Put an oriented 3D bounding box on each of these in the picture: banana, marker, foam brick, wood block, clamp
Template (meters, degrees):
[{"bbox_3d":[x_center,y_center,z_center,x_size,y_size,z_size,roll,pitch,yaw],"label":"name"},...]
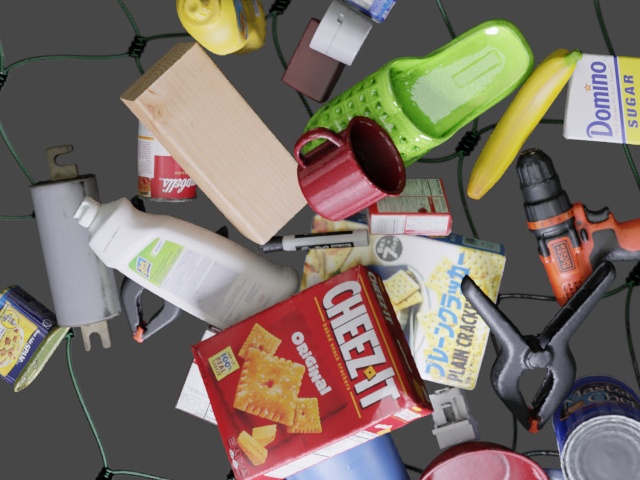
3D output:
[{"bbox_3d":[0.215,-0.132,1.136,0.037,0.069,0.198,35,119,7],"label":"banana"},{"bbox_3d":[-0.008,0.001,1.155,0.121,0.020,0.020,-4,100,11],"label":"marker"},{"bbox_3d":[0.000,-0.196,1.169,0.051,0.053,0.078,28,102,3],"label":"foam brick"},{"bbox_3d":[-0.107,-0.103,1.143,0.090,0.090,0.206,-44,111,-8],"label":"wood block"},{"bbox_3d":[0.222,0.116,1.150,0.164,0.036,0.210,1,117,-7],"label":"clamp"},{"bbox_3d":[-0.194,0.033,1.250,0.120,0.039,0.171,30,99,3],"label":"clamp"}]

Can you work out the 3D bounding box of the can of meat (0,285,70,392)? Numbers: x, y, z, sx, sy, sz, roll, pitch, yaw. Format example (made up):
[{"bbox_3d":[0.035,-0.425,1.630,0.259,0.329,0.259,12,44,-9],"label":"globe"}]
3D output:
[{"bbox_3d":[-0.364,0.116,1.285,0.084,0.057,0.102,37,103,3],"label":"can of meat"}]

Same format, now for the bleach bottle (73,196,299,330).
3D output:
[{"bbox_3d":[-0.154,0.019,1.193,0.250,0.068,0.103,31,102,-14],"label":"bleach bottle"}]

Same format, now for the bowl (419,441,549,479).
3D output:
[{"bbox_3d":[0.171,0.277,1.178,0.162,0.055,0.162,-2,120,-4],"label":"bowl"}]

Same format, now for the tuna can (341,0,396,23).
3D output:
[{"bbox_3d":[0.039,-0.266,1.132,0.086,0.086,0.034,33,105,2],"label":"tuna can"}]

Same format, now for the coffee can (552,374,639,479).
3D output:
[{"bbox_3d":[0.306,0.213,1.148,0.103,0.140,0.103,2,100,8],"label":"coffee can"}]

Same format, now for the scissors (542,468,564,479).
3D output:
[{"bbox_3d":[0.320,0.287,1.194,0.202,0.096,0.016,12,68,9],"label":"scissors"}]

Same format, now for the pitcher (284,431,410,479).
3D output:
[{"bbox_3d":[0.046,0.318,1.219,0.149,0.144,0.243,-20,101,39],"label":"pitcher"}]

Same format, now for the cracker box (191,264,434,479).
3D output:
[{"bbox_3d":[-0.012,0.145,1.124,0.214,0.072,0.164,-27,68,14],"label":"cracker box"}]

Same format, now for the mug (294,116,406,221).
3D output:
[{"bbox_3d":[0.022,-0.076,1.111,0.082,0.093,0.117,-29,134,34],"label":"mug"}]

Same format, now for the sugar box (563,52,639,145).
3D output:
[{"bbox_3d":[0.350,-0.146,1.124,0.176,0.048,0.093,5,101,7],"label":"sugar box"}]

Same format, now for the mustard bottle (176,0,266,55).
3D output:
[{"bbox_3d":[-0.106,-0.240,1.106,0.058,0.191,0.096,-18,97,12],"label":"mustard bottle"}]

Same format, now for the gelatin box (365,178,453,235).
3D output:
[{"bbox_3d":[0.095,-0.036,1.163,0.089,0.073,0.030,0,125,-4],"label":"gelatin box"}]

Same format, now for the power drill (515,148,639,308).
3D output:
[{"bbox_3d":[0.318,-0.032,1.146,0.188,0.057,0.184,-17,101,15],"label":"power drill"}]

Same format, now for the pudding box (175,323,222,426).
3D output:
[{"bbox_3d":[-0.110,0.163,1.261,0.090,0.039,0.113,23,105,4],"label":"pudding box"}]

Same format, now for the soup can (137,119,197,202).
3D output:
[{"bbox_3d":[-0.171,-0.098,1.207,0.068,0.068,0.102,4,100,8],"label":"soup can"}]
